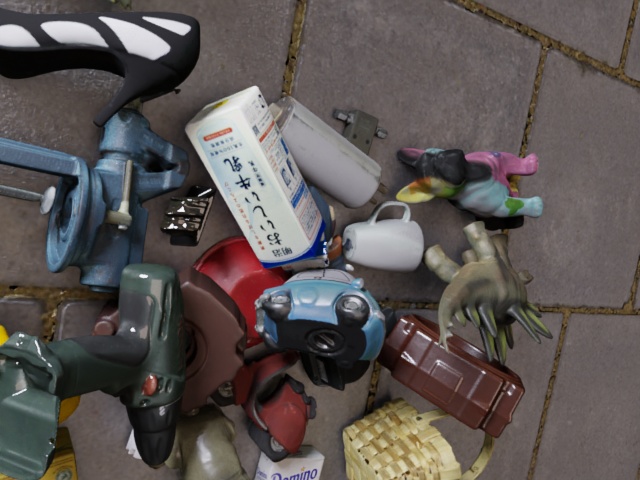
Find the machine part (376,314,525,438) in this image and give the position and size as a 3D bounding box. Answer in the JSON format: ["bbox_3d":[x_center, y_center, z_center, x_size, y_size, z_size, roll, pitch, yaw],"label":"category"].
[{"bbox_3d":[0.197,0.193,0.805,0.087,0.201,0.201,-61,161,1],"label":"machine part"}]

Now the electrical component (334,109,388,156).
[{"bbox_3d":[0.056,-0.151,0.774,0.094,0.021,0.063,14,93,-34],"label":"electrical component"}]

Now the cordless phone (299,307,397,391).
[{"bbox_3d":[0.053,0.126,0.810,0.184,0.089,0.146,-27,113,-37],"label":"cordless phone"}]

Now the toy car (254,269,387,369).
[{"bbox_3d":[0.003,0.088,0.674,0.162,0.103,0.109,7,130,6],"label":"toy car"}]

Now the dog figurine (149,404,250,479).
[{"bbox_3d":[-0.123,0.299,0.657,0.121,0.191,0.172,-29,112,-24],"label":"dog figurine"}]

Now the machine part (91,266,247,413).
[{"bbox_3d":[-0.174,0.119,0.632,0.179,0.056,0.179,-3,107,-11],"label":"machine part"}]

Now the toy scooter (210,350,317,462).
[{"bbox_3d":[-0.062,0.211,0.747,0.135,0.075,0.183,-42,114,-18],"label":"toy scooter"}]

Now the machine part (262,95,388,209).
[{"bbox_3d":[0.001,-0.111,0.716,0.243,0.079,0.079,30,84,-34],"label":"machine part"}]

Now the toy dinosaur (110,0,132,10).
[{"bbox_3d":[-0.140,-0.369,0.543,0.131,0.192,0.405,45,58,-2],"label":"toy dinosaur"}]

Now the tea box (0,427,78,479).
[{"bbox_3d":[-0.354,0.282,0.580,0.169,0.068,0.098,-7,104,-32],"label":"tea box"}]

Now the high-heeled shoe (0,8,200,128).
[{"bbox_3d":[-0.241,-0.208,0.504,0.249,0.086,0.145,33,75,-2],"label":"high-heeled shoe"}]

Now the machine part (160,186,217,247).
[{"bbox_3d":[-0.147,-0.027,0.610,0.039,0.139,0.084,28,87,-7],"label":"machine part"}]

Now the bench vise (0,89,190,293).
[{"bbox_3d":[-0.257,-0.063,0.542,0.240,0.129,0.223,12,91,-37],"label":"bench vise"}]

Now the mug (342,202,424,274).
[{"bbox_3d":[0.091,-0.002,0.791,0.107,0.081,0.109,1,113,-24],"label":"mug"}]

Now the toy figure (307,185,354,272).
[{"bbox_3d":[0.000,-0.002,0.749,0.058,0.064,0.154,-66,140,-51],"label":"toy figure"}]

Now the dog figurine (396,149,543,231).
[{"bbox_3d":[0.223,-0.085,0.849,0.219,0.191,0.108,6,78,-4],"label":"dog figurine"}]

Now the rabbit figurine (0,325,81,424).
[{"bbox_3d":[-0.314,0.146,0.545,0.173,0.163,0.122,41,65,-49],"label":"rabbit figurine"}]

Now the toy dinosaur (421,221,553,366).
[{"bbox_3d":[0.247,0.077,0.791,0.105,0.199,0.471,-41,155,30],"label":"toy dinosaur"}]

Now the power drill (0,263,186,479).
[{"bbox_3d":[-0.198,0.142,0.506,0.207,0.086,0.231,-5,104,-63],"label":"power drill"}]
